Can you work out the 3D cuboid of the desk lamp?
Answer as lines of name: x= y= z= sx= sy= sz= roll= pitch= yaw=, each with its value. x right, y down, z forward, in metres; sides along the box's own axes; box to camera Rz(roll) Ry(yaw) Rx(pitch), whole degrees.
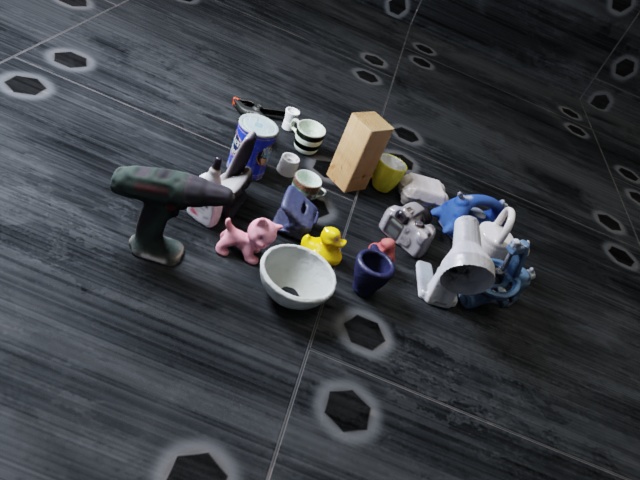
desk lamp: x=0.310 y=0.061 z=1.323 sx=0.118 sy=0.213 sz=0.203 roll=17 pitch=38 yaw=-10

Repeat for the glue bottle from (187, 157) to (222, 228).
glue bottle: x=-0.242 y=-0.111 z=1.258 sx=0.078 sy=0.173 sz=0.037 roll=32 pitch=38 yaw=10

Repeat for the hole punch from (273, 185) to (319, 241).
hole punch: x=-0.052 y=-0.066 z=1.377 sx=0.101 sy=0.091 sz=0.108 roll=21 pitch=37 yaw=-5

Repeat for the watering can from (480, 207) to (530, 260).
watering can: x=0.462 y=-0.002 z=1.498 sx=0.173 sy=0.194 sz=0.100 roll=10 pitch=39 yaw=-18

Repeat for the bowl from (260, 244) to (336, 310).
bowl: x=-0.054 y=0.090 z=1.202 sx=0.168 sy=0.074 sz=0.167 roll=15 pitch=38 yaw=-12

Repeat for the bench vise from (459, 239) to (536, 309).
bench vise: x=0.451 y=0.068 z=1.387 sx=0.208 sy=0.219 sz=0.121 roll=-22 pitch=57 yaw=-44

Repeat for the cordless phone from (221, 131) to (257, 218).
cordless phone: x=-0.203 y=-0.159 z=1.327 sx=0.094 sy=0.185 sz=0.147 roll=22 pitch=37 yaw=-3

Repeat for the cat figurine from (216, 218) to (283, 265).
cat figurine: x=-0.149 y=-0.013 z=1.238 sx=0.128 sy=0.117 sz=0.067 roll=16 pitch=38 yaw=-11

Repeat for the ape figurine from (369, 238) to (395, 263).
ape figurine: x=0.150 y=0.031 z=1.371 sx=0.076 sy=0.092 sz=0.078 roll=19 pitch=37 yaw=-7

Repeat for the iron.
iron: x=0.451 y=-0.074 z=1.622 sx=0.259 sy=0.141 sz=0.118 roll=1 pitch=43 yaw=-28

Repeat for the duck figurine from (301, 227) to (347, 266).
duck figurine: x=0.012 y=0.005 z=1.331 sx=0.104 sy=0.086 sz=0.077 roll=21 pitch=37 yaw=-4

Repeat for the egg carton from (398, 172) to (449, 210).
egg carton: x=0.302 y=-0.138 z=1.676 sx=0.150 sy=0.069 sz=0.107 roll=13 pitch=39 yaw=-15

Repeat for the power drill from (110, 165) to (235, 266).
power drill: x=-0.298 y=-0.052 z=1.127 sx=0.230 sy=0.208 sz=0.075 roll=18 pitch=38 yaw=-9

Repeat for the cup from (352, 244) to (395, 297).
cup: x=0.111 y=0.073 z=1.297 sx=0.092 sy=0.095 sz=0.117 roll=15 pitch=38 yaw=-12

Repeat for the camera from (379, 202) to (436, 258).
camera: x=0.254 y=-0.045 z=1.512 sx=0.143 sy=0.101 sz=0.137 roll=43 pitch=41 yaw=22
